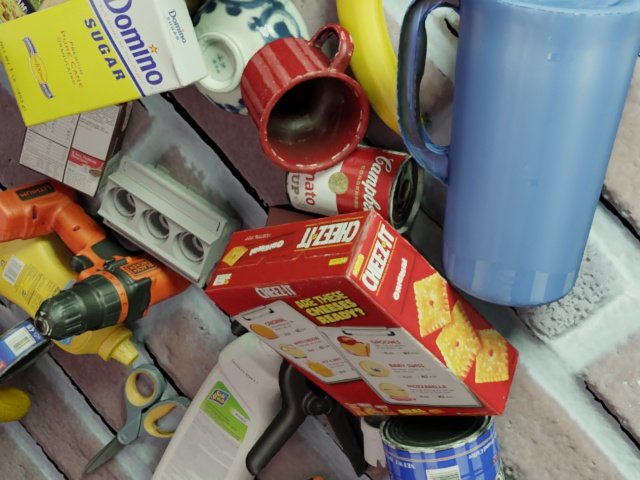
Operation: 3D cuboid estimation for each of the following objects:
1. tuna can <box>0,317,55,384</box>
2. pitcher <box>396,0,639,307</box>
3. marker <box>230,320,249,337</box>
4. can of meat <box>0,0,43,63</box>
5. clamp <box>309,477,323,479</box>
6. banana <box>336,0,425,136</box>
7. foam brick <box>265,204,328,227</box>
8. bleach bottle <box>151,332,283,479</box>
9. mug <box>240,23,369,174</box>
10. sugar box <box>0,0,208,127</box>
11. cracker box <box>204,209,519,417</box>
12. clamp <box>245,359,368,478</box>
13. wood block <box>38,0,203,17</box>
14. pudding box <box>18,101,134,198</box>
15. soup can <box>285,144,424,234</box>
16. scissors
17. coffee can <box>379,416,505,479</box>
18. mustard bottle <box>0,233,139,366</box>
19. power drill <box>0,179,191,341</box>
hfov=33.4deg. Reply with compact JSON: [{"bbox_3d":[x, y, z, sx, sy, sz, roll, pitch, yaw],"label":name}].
[{"bbox_3d":[-0.331,0.120,1.176,0.034,0.086,0.086,51,125,4],"label":"tuna can"},{"bbox_3d":[0.147,-0.078,0.798,0.149,0.144,0.243,39,133,47],"label":"pitcher"},{"bbox_3d":[-0.051,0.056,1.030,0.020,0.020,0.121,46,125,5],"label":"marker"},{"bbox_3d":[-0.283,-0.220,1.025,0.084,0.057,0.102,-31,93,37],"label":"can of meat"},{"bbox_3d":[-0.066,0.318,1.102,0.164,0.036,0.210,19,120,-21],"label":"clamp"},{"bbox_3d":[0.046,-0.176,0.864,0.070,0.037,0.198,11,117,36],"label":"banana"},{"bbox_3d":[-0.006,0.001,0.953,0.078,0.052,0.051,15,99,22],"label":"foam brick"},{"bbox_3d":[-0.084,0.186,1.078,0.102,0.068,0.251,36,121,10],"label":"bleach bottle"},{"bbox_3d":[-0.011,-0.124,0.871,0.117,0.093,0.081,-60,35,23],"label":"mug"},{"bbox_3d":[-0.186,-0.158,0.893,0.177,0.048,0.093,-9,106,32],"label":"sugar box"},{"bbox_3d":[0.038,0.068,0.882,0.164,0.072,0.213,-9,139,44],"label":"cracker box"},{"bbox_3d":[-0.013,0.155,1.012,0.120,0.039,0.171,-7,109,-15],"label":"clamp"},{"bbox_3d":[-0.149,-0.236,0.922,0.091,0.090,0.206,47,124,4],"label":"wood block"},{"bbox_3d":[-0.240,-0.108,1.048,0.090,0.039,0.114,25,119,3],"label":"pudding box"},{"bbox_3d":[0.030,-0.049,0.911,0.102,0.068,0.068,14,116,25],"label":"soup can"},{"bbox_3d":[-0.219,0.198,1.187,0.202,0.016,0.096,-23,96,34],"label":"scissors"},{"bbox_3d":[0.116,0.224,0.954,0.103,0.102,0.140,-3,108,30],"label":"coffee can"},{"bbox_3d":[-0.266,0.064,1.132,0.192,0.058,0.096,41,119,9],"label":"mustard bottle"},{"bbox_3d":[-0.243,0.018,1.036,0.188,0.184,0.057,36,122,23],"label":"power drill"}]
